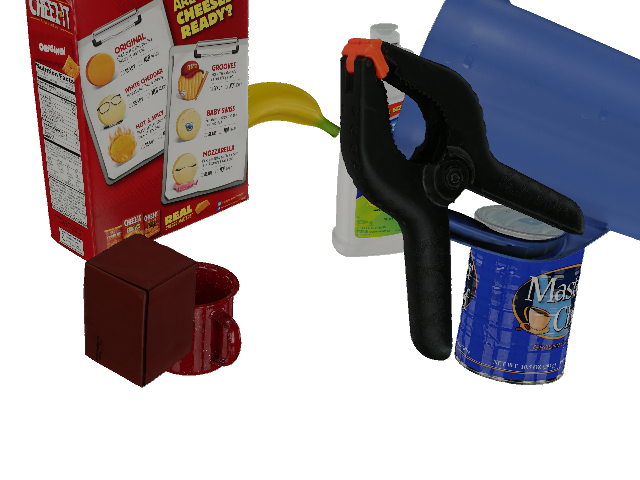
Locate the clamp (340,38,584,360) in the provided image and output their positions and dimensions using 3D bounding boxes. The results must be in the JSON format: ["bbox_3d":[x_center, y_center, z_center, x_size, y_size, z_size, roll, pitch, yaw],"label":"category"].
[{"bbox_3d":[0.056,-0.023,0.550,0.171,0.120,0.039,46,-17,-22],"label":"clamp"}]

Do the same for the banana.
[{"bbox_3d":[-0.055,-0.119,1.008,0.070,0.037,0.197,42,33,22],"label":"banana"}]

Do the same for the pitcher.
[{"bbox_3d":[0.175,-0.067,0.745,0.243,0.149,0.144,23,47,9],"label":"pitcher"}]

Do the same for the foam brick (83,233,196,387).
[{"bbox_3d":[-0.118,0.044,0.696,0.053,0.078,0.051,25,36,24],"label":"foam brick"}]

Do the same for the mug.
[{"bbox_3d":[-0.117,0.081,1.026,0.117,0.081,0.093,25,33,37],"label":"mug"}]

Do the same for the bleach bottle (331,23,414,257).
[{"bbox_3d":[0.062,-0.109,1.165,0.102,0.251,0.068,-5,25,-8],"label":"bleach bottle"}]

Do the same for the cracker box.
[{"bbox_3d":[-0.134,-0.110,0.818,0.072,0.214,0.163,24,36,36],"label":"cracker box"}]

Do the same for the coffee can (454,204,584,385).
[{"bbox_3d":[0.183,0.048,0.980,0.103,0.140,0.103,6,16,-2],"label":"coffee can"}]
